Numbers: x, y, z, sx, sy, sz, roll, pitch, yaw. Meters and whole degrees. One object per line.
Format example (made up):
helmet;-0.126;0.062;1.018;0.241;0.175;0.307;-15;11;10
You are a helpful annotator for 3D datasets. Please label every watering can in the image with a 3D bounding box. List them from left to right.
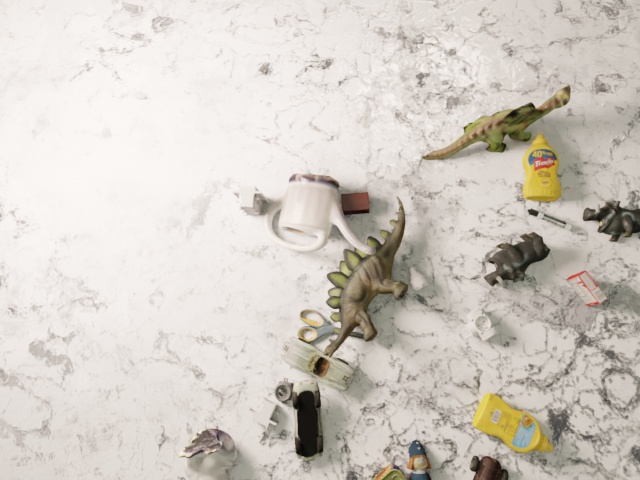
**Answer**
watering can;0.004;-0.071;1.410;0.348;0.103;0.226;7;79;25

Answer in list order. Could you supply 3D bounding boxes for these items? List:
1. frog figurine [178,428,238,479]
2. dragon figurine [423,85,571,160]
frog figurine;-0.273;0.565;1.302;0.138;0.124;0.157;-18;112;-9
dragon figurine;0.488;-0.316;1.392;0.411;0.241;0.123;-23;83;-4
